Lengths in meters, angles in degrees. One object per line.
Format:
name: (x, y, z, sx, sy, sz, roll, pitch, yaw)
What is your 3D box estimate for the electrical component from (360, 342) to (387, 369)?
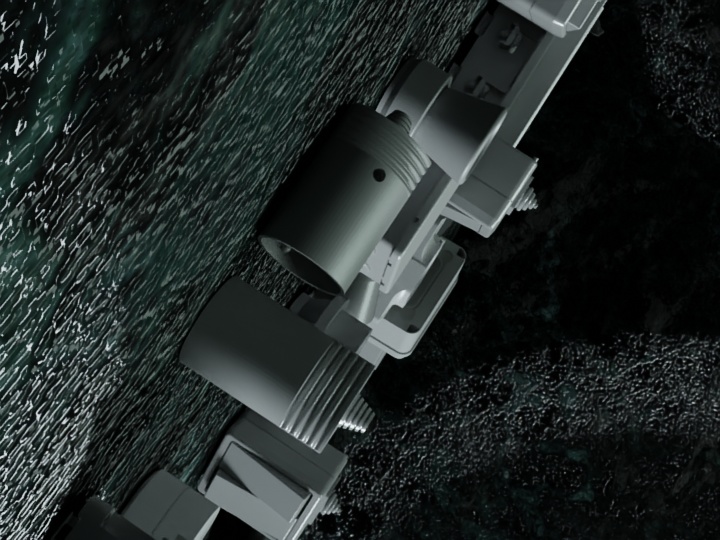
electrical component: (0.017, 0.046, 1.090, 0.108, 0.056, 0.108, -55, 174, -30)

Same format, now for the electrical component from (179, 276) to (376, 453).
electrical component: (-0.030, 0.042, 0.450, 0.043, 0.081, 0.043, -57, 175, -7)

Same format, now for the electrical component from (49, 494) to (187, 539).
electrical component: (-0.096, 0.127, 0.436, 0.042, 0.064, 0.081, -55, 175, -28)

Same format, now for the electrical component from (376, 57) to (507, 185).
electrical component: (0.040, -0.076, 0.544, 0.045, 0.055, 0.045, -57, 175, -7)

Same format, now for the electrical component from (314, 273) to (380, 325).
electrical component: (0.000, 0.000, 0.726, 0.065, 0.044, 0.044, -66, 171, 30)

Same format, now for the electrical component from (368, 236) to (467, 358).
electrical component: (0.040, 0.017, 1.010, 0.113, 0.078, 0.057, -55, 171, -31)

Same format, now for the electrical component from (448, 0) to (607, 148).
electrical component: (0.108, -0.147, 0.727, 0.121, 0.063, 0.079, -58, 175, 1)

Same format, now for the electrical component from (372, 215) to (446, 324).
electrical component: (0.022, -0.010, 0.790, 0.089, 0.056, 0.050, -58, 175, 8)

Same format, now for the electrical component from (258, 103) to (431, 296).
electrical component: (-0.003, -0.034, 0.457, 0.081, 0.043, 0.043, -56, 175, -14)

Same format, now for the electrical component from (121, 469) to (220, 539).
electrical component: (-0.108, 0.178, 0.581, 0.138, 0.074, 0.052, -60, 174, 28)

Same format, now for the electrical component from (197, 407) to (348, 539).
electrical component: (-0.058, 0.149, 0.762, 0.061, 0.096, 0.061, -60, 174, 29)

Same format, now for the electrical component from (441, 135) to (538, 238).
electrical component: (0.069, -0.059, 0.696, 0.061, 0.096, 0.062, -56, 175, -1)

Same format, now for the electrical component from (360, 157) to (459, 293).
electrical component: (0.022, -0.043, 0.610, 0.099, 0.048, 0.099, -56, 175, -14)

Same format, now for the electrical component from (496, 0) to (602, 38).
electrical component: (0.117, -0.177, 0.634, 0.061, 0.061, 0.096, -58, 175, 12)
